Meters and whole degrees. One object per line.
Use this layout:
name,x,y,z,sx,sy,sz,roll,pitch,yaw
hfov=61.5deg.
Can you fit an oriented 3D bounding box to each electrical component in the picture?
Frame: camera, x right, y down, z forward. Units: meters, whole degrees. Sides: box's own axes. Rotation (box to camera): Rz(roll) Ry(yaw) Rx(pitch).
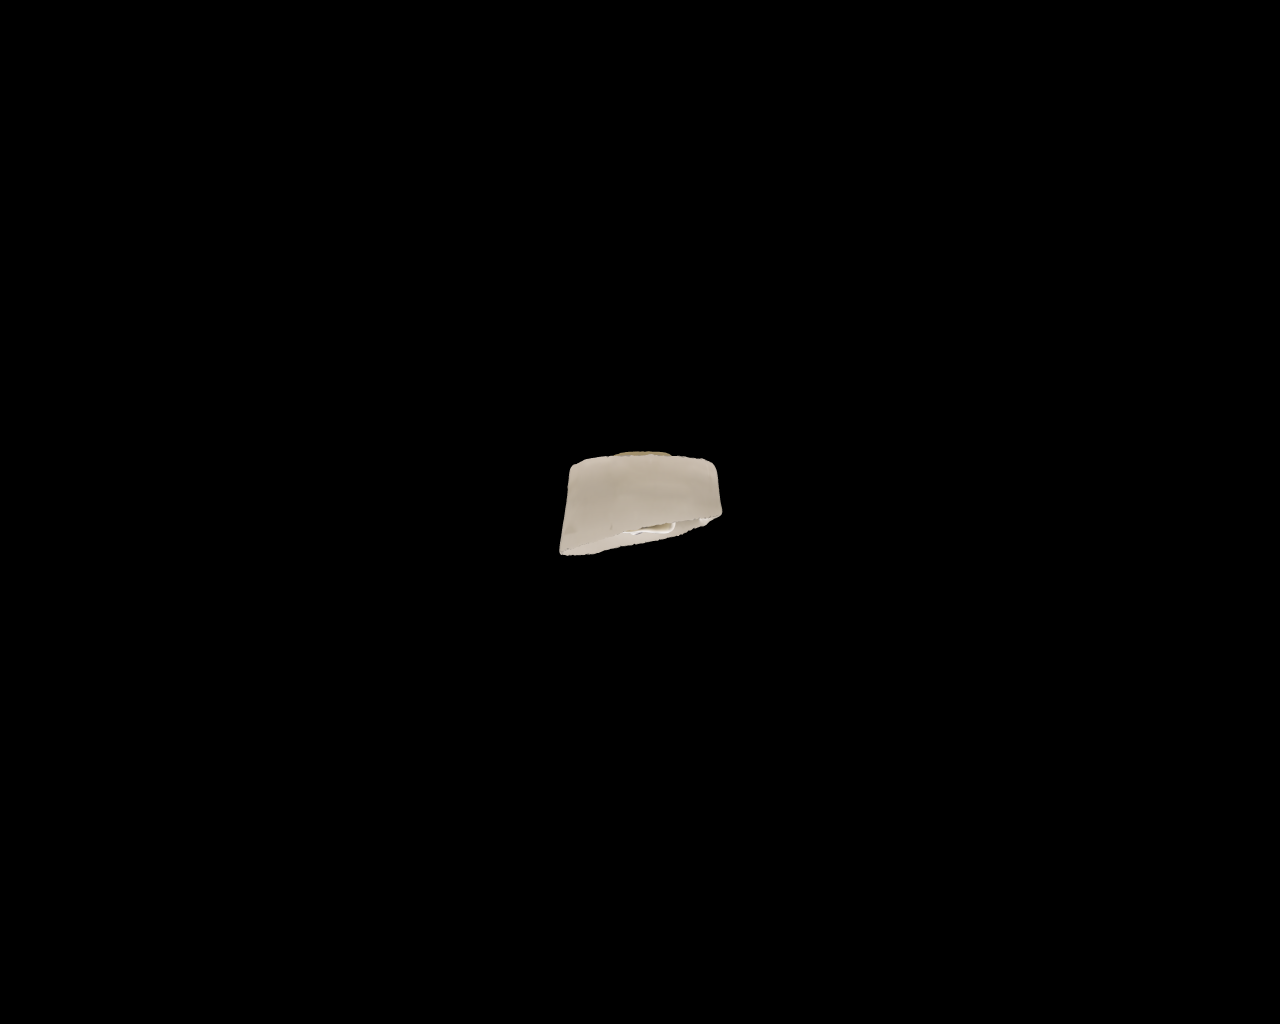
electrical component,0.001,-0.003,0.650,0.099,0.064,0.099,0,-9,0
